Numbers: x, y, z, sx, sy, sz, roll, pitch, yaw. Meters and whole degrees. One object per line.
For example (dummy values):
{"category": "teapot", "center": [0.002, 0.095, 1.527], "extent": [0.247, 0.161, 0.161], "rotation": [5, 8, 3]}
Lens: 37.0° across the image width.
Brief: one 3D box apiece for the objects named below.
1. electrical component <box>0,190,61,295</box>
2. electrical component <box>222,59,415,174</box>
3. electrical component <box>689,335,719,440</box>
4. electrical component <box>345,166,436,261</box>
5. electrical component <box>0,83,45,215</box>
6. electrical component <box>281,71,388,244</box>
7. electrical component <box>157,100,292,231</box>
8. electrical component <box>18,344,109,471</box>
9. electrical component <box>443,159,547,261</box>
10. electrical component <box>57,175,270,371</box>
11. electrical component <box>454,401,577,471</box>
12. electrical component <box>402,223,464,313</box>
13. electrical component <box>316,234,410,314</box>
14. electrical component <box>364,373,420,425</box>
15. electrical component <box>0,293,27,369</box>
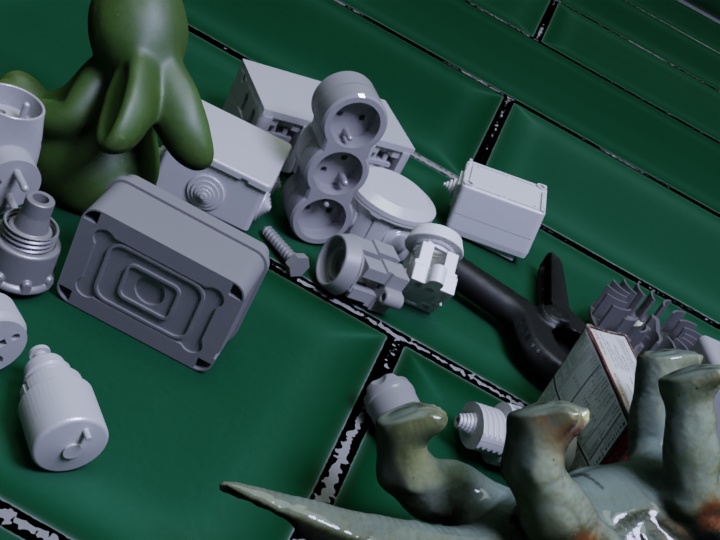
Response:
{"category": "electrical component", "center": [-0.203, -0.019, 0.656], "extent": [0.048, 0.062, 0.048], "rotation": [22, 30, -13]}
{"category": "electrical component", "center": [-0.040, -0.123, 0.966], "extent": [0.150, 0.061, 0.089], "rotation": [11, 33, -29]}
{"category": "electrical component", "center": [0.279, 0.121, 0.812], "extent": [0.109, 0.108, 0.056], "rotation": [23, 27, -10]}
{"category": "electrical component", "center": [0.020, -0.049, 0.912], "extent": [0.080, 0.051, 0.080], "rotation": [22, 29, -13]}
{"category": "electrical component", "center": [-0.230, -0.067, 0.694], "extent": [0.043, 0.077, 0.079], "rotation": [2, 39, -40]}
{"category": "electrical component", "center": [-0.026, -0.097, 0.858], "extent": [0.052, 0.138, 0.073], "rotation": [6, 35, -22]}
{"category": "electrical component", "center": [-0.110, -0.083, 0.854], "extent": [0.100, 0.048, 0.099], "rotation": [26, 29, -6]}
{"category": "electrical component", "center": [-0.162, 0.071, 0.573], "extent": [0.040, 0.040, 0.078], "rotation": [5, 37, -37]}
{"category": "electrical component", "center": [0.121, -0.057, 1.012], "extent": [0.096, 0.061, 0.061], "rotation": [20, 30, 1]}
{"category": "electrical component", "center": [-0.123, 0.000, 0.681], "extent": [0.113, 0.078, 0.057], "rotation": [28, 32, -2]}
{"category": "electrical component", "center": [0.102, 0.113, 0.734], "extent": [0.081, 0.043, 0.043], "rotation": [19, 30, -18]}
{"category": "electrical component", "center": [0.055, -0.003, 0.854], "extent": [0.048, 0.066, 0.055], "rotation": [22, 63, -12]}
{"category": "electrical component", "center": [0.000, 0.000, 0.824], "extent": [0.055, 0.048, 0.066], "rotation": [19, 29, -32]}
{"category": "electrical component", "center": [0.027, 0.099, 0.701], "extent": [0.035, 0.035, 0.061], "rotation": [7, 38, -34]}
{"category": "electrical component", "center": [-0.215, 0.025, 0.595], "extent": [0.045, 0.045, 0.055], "rotation": [-4, 43, -45]}
